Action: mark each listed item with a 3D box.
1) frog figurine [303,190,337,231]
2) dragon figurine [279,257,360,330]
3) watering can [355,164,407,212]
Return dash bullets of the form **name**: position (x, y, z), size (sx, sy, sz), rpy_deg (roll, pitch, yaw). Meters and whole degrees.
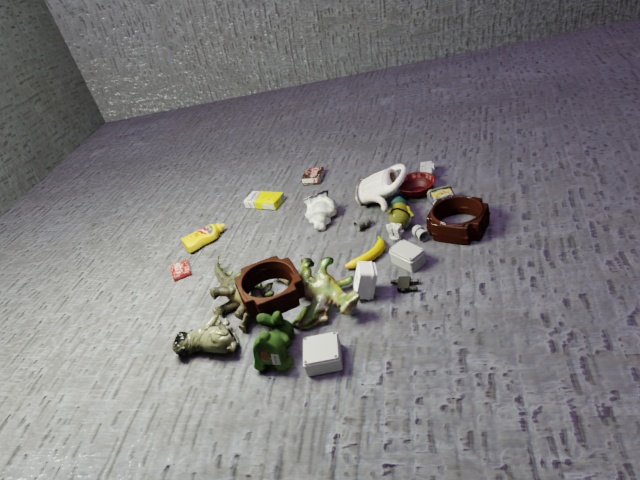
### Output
- **frog figurine**: position (0.006, -0.107, 2.134), size (0.138, 0.120, 0.162), rpy_deg (-12, 68, -9)
- **dragon figurine**: position (-0.037, 0.186, 1.717), size (0.408, 0.120, 0.248), rpy_deg (-8, 41, 32)
- **watering can**: position (0.236, -0.198, 2.087), size (0.222, 0.103, 0.355), rpy_deg (-21, 26, 38)
